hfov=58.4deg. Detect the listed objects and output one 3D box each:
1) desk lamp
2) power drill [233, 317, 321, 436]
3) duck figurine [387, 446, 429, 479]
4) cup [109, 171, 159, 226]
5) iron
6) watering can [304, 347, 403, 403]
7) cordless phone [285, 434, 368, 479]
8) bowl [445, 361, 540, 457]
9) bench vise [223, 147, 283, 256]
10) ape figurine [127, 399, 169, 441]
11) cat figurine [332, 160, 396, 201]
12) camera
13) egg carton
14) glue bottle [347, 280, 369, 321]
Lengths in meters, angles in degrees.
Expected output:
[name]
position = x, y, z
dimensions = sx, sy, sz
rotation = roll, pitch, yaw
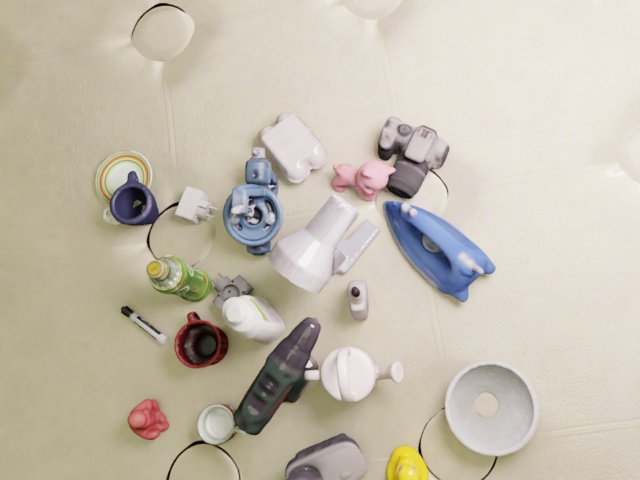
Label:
[desk lamp]
position = 0.010, 0.004, 1.086
dimensions = 0.117, 0.213, 0.203
rotation = 38, 84, 13
[power drill]
position = -0.063, 0.244, 1.045
dimensions = 0.075, 0.208, 0.230
rotation = 33, 83, 13
[duck figurine]
position = 0.160, 0.434, 1.041
dimensions = 0.077, 0.086, 0.104
rotation = -6, 77, 5
[cup]
position = -0.382, -0.079, 1.210
dimensions = 0.091, 0.095, 0.118
rotation = -7, 77, 5
[iron]
position = 0.216, -0.004, 1.101
dimensions = 0.258, 0.141, 0.119
rotation = 43, 86, 13
[watering can]
position = 0.059, 0.241, 1.039
dimensions = 0.173, 0.194, 0.101
rotation = -25, 76, 1
[cordless phone]
position = 0.006, 0.413, 1.012
dimensions = 0.147, 0.185, 0.094
rotation = -27, 76, 0
[bowl]
position = 0.311, 0.308, 1.057
dimensions = 0.167, 0.075, 0.167
rotation = -1, 78, 6
[bench vise]
position = -0.144, -0.087, 1.120
dimensions = 0.121, 0.220, 0.207
rotation = -17, 76, 3
[ape figurine]
position = -0.343, 0.350, 1.113
dimensions = 0.076, 0.092, 0.078
rotation = 6, 78, 8
[cat figurine]
position = 0.085, -0.130, 1.156
dimensions = 0.127, 0.118, 0.067
rotation = 16, 80, 10
[camera]
position = 0.174, -0.164, 1.162
dimensions = 0.143, 0.101, 0.137
rotation = 25, 82, 11
[egg carton]
position = -0.057, -0.196, 1.211
dimensions = 0.107, 0.069, 0.150
rotation = -40, 76, -3
[glue bottle]
position = 0.071, 0.107, 1.077
dimensions = 0.037, 0.173, 0.078
rotation = -6, 77, 6
